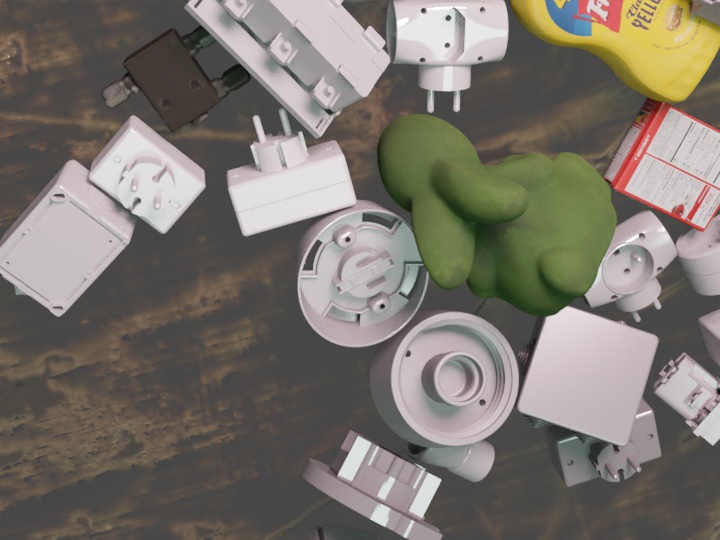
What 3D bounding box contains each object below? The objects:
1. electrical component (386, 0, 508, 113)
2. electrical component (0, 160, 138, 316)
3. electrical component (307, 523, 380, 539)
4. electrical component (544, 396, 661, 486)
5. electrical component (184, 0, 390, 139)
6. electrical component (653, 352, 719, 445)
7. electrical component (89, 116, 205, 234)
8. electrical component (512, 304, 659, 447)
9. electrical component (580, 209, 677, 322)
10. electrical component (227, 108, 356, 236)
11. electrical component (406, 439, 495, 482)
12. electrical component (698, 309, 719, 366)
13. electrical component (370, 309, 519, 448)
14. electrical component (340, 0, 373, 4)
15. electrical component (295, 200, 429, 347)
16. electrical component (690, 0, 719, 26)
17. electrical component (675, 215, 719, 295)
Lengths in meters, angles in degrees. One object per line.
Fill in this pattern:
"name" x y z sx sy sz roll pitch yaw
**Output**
"electrical component" 0.059 -0.148 0.748 0.077 0.043 0.079 -3 112 -8
"electrical component" -0.208 -0.020 0.748 0.062 0.061 0.096 39 108 -20
"electrical component" -0.010 0.253 0.863 0.062 0.096 0.061 14 106 -15
"electrical component" 0.202 0.145 0.867 0.083 0.075 0.047 -17 113 -2
"electrical component" -0.044 -0.159 0.709 0.121 0.063 0.078 43 59 -21
"electrical component" 0.271 0.101 0.863 0.064 0.081 0.042 39 100 9
"electrical component" -0.144 -0.060 0.730 0.066 0.076 0.047 39 100 -20
"electrical component" 0.170 0.080 0.828 0.100 0.048 0.099 19 83 0
"electrical component" 0.207 0.005 0.830 0.077 0.044 0.079 -32 112 4
"electrical component" -0.054 -0.075 0.755 0.083 0.047 0.075 -16 111 -2
"electrical component" 0.075 0.144 0.865 0.065 0.044 0.044 29 104 -23
"electrical component" 0.315 0.074 0.863 0.047 0.065 0.076 -23 112 0
"electrical component" 0.067 0.081 0.806 0.108 0.060 0.108 1 85 -13
"electrical component" 0.003 -0.227 0.710 0.099 0.064 0.099 -5 104 -20
"electrical component" 0.000 0.000 0.775 0.099 0.064 0.099 -4 110 -10
"electrical component" 0.267 -0.226 0.712 0.079 0.063 0.121 19 76 -16
"electrical component" 0.320 -0.020 0.835 0.138 0.052 0.073 -31 113 3
